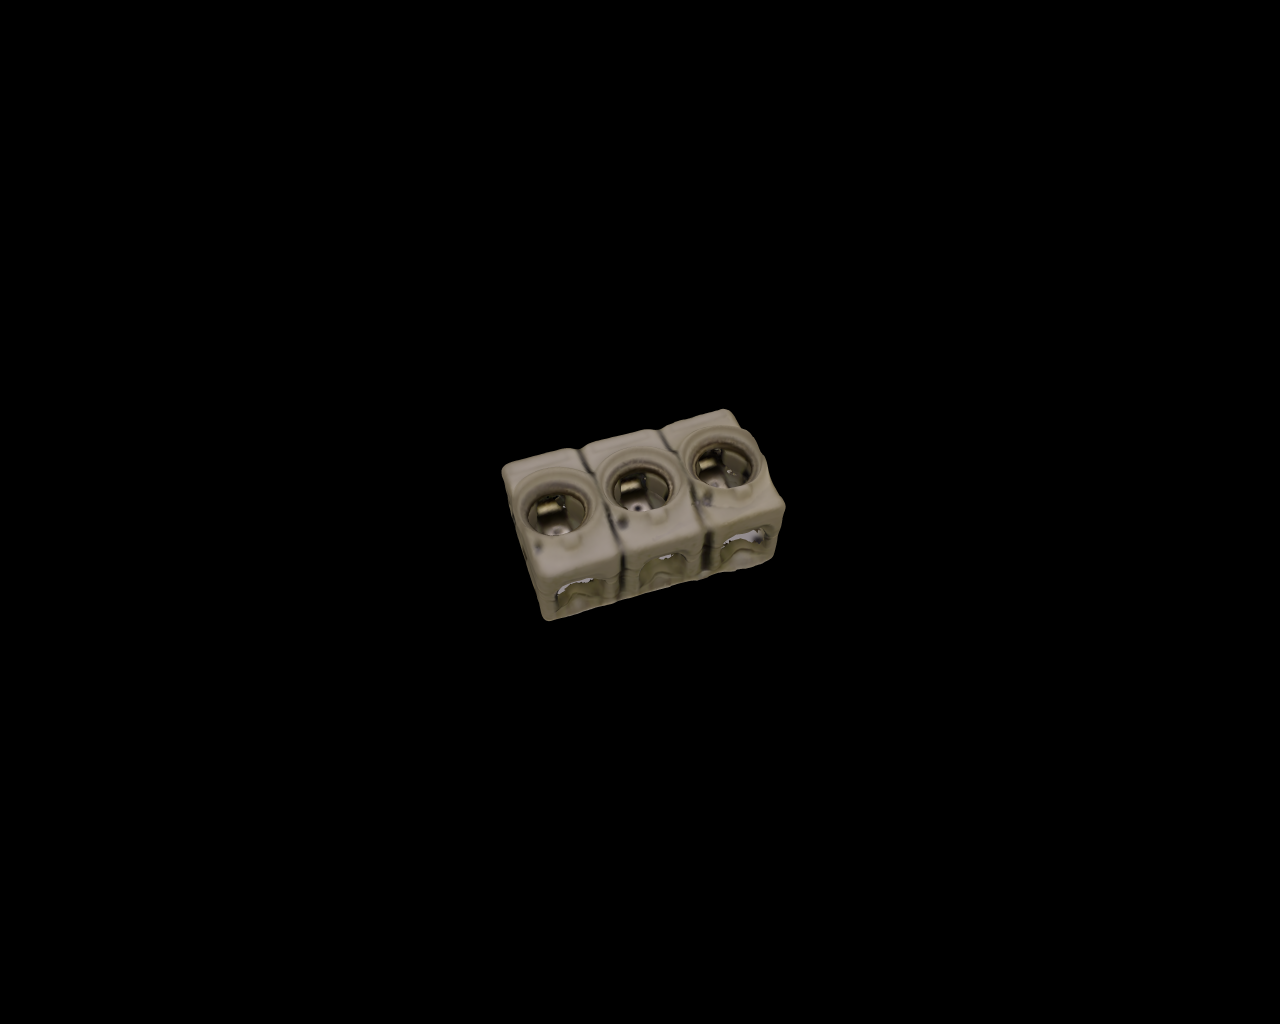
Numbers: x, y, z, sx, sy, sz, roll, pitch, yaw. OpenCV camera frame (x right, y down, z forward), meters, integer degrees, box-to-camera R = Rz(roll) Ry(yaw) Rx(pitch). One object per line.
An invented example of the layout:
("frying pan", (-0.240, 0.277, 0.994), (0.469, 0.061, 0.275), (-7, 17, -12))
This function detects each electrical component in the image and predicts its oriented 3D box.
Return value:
("electrical component", (0.001, -0.003, 0.650), (0.150, 0.090, 0.061), (-15, -35, -11))
